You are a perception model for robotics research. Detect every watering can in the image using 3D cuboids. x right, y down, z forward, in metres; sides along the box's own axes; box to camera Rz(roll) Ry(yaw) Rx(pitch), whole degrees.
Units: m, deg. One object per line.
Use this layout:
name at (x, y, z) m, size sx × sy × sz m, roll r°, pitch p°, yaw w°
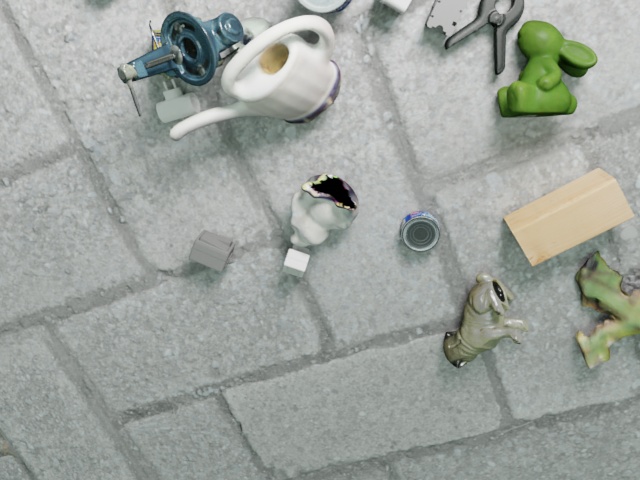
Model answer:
watering can at (-0.101, -0.273, 0.950) m, size 0.343 × 0.105 × 0.223 m, roll -33°, pitch -23°, yaw 26°

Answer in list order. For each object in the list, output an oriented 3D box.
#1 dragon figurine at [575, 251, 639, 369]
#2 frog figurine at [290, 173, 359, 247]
dragon figurine at (0.662, 0.101, 1.062) m, size 0.243 × 0.404 × 0.124 m, roll 18°, pitch 21°, yaw 8°
frog figurine at (0.003, -0.054, 1.079) m, size 0.137 × 0.126 × 0.156 m, roll 12°, pitch -45°, yaw -12°
